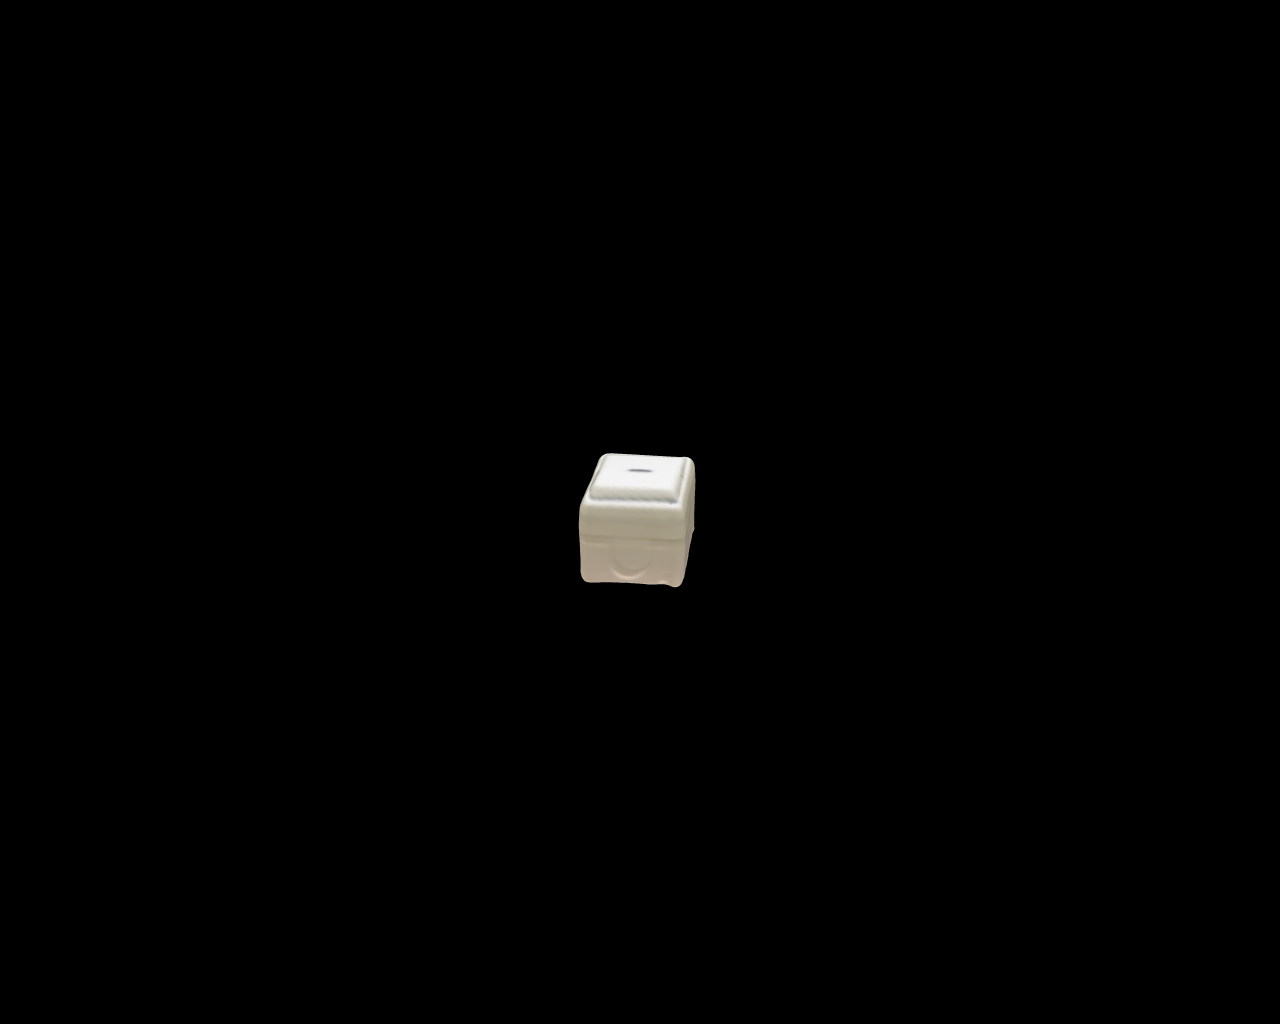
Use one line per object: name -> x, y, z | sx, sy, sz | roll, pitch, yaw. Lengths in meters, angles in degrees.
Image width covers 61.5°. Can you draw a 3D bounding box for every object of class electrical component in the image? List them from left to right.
electrical component -> 0.001, -0.003, 0.650 | 0.062, 0.061, 0.096 | 3, 26, 7
